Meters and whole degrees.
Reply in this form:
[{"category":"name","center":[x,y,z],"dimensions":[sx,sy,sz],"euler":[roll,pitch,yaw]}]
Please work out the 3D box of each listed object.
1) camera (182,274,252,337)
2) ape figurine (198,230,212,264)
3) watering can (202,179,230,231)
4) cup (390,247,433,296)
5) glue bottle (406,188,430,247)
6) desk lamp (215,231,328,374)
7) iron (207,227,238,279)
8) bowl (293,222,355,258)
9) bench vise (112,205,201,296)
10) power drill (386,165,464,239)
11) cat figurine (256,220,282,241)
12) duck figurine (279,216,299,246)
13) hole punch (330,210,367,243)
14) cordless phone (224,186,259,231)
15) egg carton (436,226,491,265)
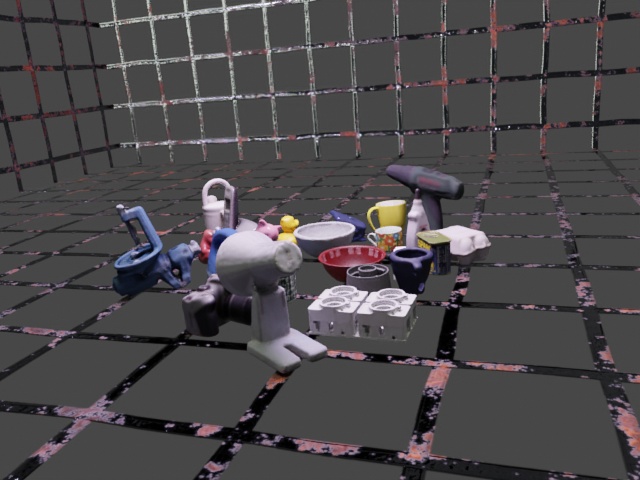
[{"category":"camera","center":[-0.179,0.125,1.135],"dimensions":[0.136,0.101,0.143],"euler":[7,20,36]},{"category":"ape figurine","center":[-0.297,0.017,1.556],"dimensions":[0.076,0.092,0.078],"euler":[4,18,28]},{"category":"watering can","center":[-0.314,-0.092,1.757],"dimensions":[0.172,0.194,0.101],"euler":[10,22,42]},{"category":"cup","center":[0.198,0.075,1.212],"dimensions":[0.091,0.095,0.117],"euler":[-6,16,-3]},{"category":"glue bottle","center":[0.253,-0.048,1.480],"dimensions":[0.037,0.173,0.078],"euler":[10,22,41]},{"category":"desk lamp","center":[-0.086,0.094,1.010],"dimensions":[0.118,0.214,0.202],"euler":[-17,20,-35]},{"category":"iron","center":[-0.222,0.031,1.397],"dimensions":[0.119,0.141,0.257],"euler":[-15,19,-32]},{"category":"bowl","center":[0.014,0.006,1.541],"dimensions":[0.167,0.075,0.167],"euler":[-4,16,1]},{"category":"bench vise","center":[-0.402,0.013,1.371],"dimensions":[0.208,0.220,0.121],"euler":[-17,20,-36]},{"category":"power drill","center":[0.289,-0.104,1.603],"dimensions":[0.228,0.208,0.076],"euler":[7,20,35]},{"category":"cat figurine","center":[-0.163,0.001,1.530],"dimensions":[0.128,0.118,0.067],"euler":[-6,16,-3]},{"category":"duck figurine","center":[-0.095,-0.026,1.661],"dimensions":[0.077,0.086,0.105],"euler":[8,20,37]},{"category":"hole punch","center":[0.082,-0.043,1.662],"dimensions":[0.101,0.091,0.108],"euler":[-7,16,-10]},{"category":"cordless phone","center":[-0.234,-0.057,1.627],"dimensions":[0.094,0.185,0.147],"euler":[-17,20,-36]},{"category":"egg carton","center":[0.346,0.012,1.436],"dimensions":[0.107,0.069,0.149],"euler":[-13,18,-28]}]
